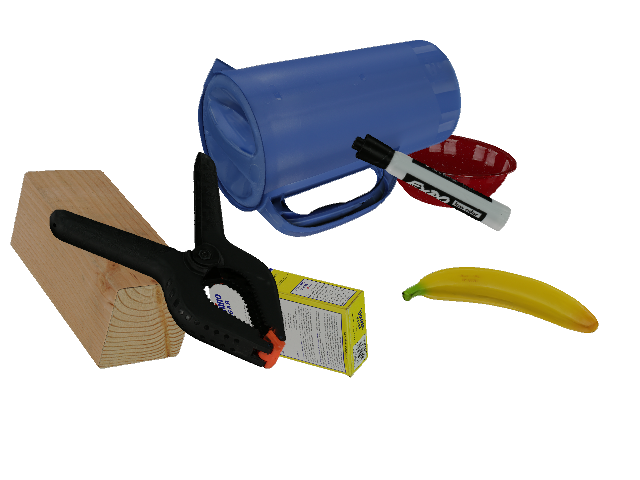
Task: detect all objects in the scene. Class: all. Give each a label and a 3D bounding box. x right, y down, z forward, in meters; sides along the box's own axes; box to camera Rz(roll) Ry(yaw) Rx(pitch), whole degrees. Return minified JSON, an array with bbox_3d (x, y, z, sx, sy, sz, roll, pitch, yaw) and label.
[{"bbox_3d":[-0.214,0.021,1.040,0.090,0.091,0.206,-5,36,-40],"label":"wood block"},{"bbox_3d":[0.017,-0.111,1.033,0.242,0.149,0.145,-17,29,-27],"label":"pitcher"},{"bbox_3d":[0.151,-0.081,1.284,0.162,0.055,0.162,6,23,-3],"label":"bowl"},{"bbox_3d":[-0.036,0.082,1.165,0.176,0.093,0.048,15,36,28],"label":"sugar box"},{"bbox_3d":[0.077,-0.042,0.750,0.121,0.020,0.020,27,-3,-6],"label":"marker"},{"bbox_3d":[-0.109,0.022,0.867,0.164,0.210,0.036,-20,-29,-33],"label":"clamp"},{"bbox_3d":[0.187,0.060,1.105,0.198,0.037,0.069,8,40,12],"label":"banana"}]
